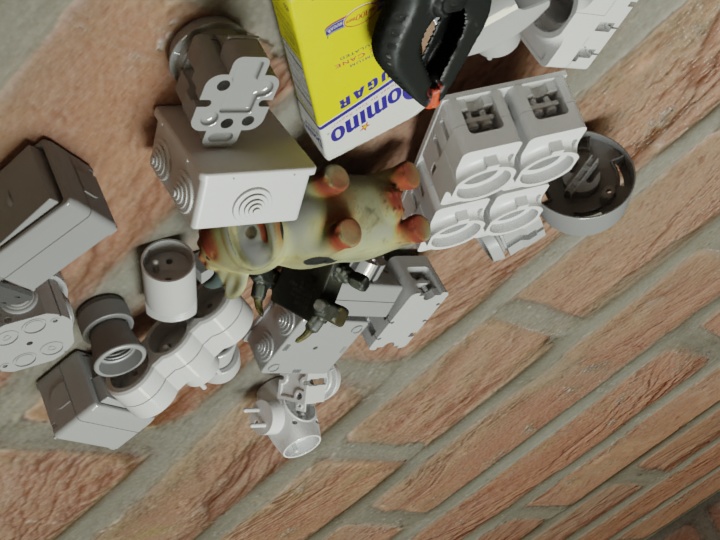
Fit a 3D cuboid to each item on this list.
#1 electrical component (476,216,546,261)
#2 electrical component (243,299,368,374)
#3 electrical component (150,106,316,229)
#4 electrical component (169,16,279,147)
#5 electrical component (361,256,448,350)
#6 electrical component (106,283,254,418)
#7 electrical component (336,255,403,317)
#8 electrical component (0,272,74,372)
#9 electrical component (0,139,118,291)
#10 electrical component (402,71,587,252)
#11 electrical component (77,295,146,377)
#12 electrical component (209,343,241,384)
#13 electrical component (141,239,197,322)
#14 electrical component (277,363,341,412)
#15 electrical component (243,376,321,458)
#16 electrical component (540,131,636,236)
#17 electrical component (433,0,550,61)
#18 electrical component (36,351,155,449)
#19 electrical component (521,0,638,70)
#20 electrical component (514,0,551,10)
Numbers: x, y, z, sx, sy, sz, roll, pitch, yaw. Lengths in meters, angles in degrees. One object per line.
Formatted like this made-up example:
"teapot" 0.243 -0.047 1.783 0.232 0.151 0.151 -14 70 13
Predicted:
"electrical component" 0.139 -0.045 1.038 0.057 0.058 0.078 -33 151 1
"electrical component" -0.052 0.058 1.047 0.100 0.048 0.099 5 135 -41
"electrical component" -0.092 -0.073 0.758 0.100 0.099 0.048 -7 132 -32
"electrical component" -0.092 -0.130 0.710 0.058 0.057 0.078 -6 144 -34
"electrical component" 0.036 0.029 1.067 0.050 0.055 0.089 -1 141 -39
"electrical component" -0.149 0.077 0.945 0.138 0.052 0.073 -43 131 -8
"electrical component" 0.000 0.000 1.002 0.083 0.047 0.075 4 124 -44
"electrical component" -0.262 0.037 0.832 0.080 0.051 0.080 -21 150 -13
"electrical component" -0.229 -0.035 0.738 0.096 0.061 0.061 -35 151 10
"electrical component" 0.107 -0.081 0.900 0.105 0.060 0.186 -14 160 -14
"electrical component" -0.209 0.055 0.900 0.045 0.055 0.045 -21 150 -13
"electrical component" -0.135 0.076 1.007 0.045 0.045 0.055 -20 150 -15
"electrical component" -0.158 0.015 0.894 0.043 0.043 0.081 -18 149 -18
"electrical component" -0.053 0.114 1.127 0.048 0.066 0.055 7 -178 35
"electrical component" -0.089 0.155 1.136 0.079 0.077 0.044 6 136 -45
"electrical component" 0.205 -0.081 0.997 0.099 0.099 0.064 -29 156 1
"electrical component" 0.099 -0.184 0.800 0.077 0.043 0.079 -29 151 1
"electrical component" -0.231 0.118 0.973 0.061 0.061 0.096 -38 149 16
"electrical component" 0.165 -0.202 0.821 0.056 0.050 0.089 -5 143 -37
"electrical component" 0.150 -0.243 0.737 0.138 0.073 0.052 -34 -164 -17
